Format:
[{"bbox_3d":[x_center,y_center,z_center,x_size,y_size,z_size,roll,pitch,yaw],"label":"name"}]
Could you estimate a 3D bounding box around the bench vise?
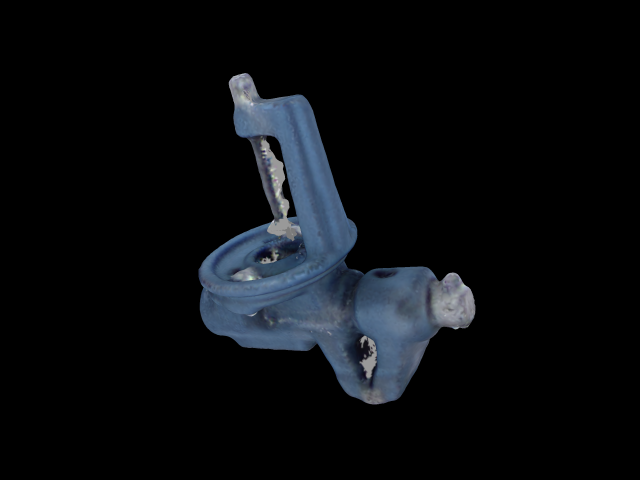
[{"bbox_3d":[0.006,-0.004,0.410,0.207,0.220,0.121,4,29,7],"label":"bench vise"}]
